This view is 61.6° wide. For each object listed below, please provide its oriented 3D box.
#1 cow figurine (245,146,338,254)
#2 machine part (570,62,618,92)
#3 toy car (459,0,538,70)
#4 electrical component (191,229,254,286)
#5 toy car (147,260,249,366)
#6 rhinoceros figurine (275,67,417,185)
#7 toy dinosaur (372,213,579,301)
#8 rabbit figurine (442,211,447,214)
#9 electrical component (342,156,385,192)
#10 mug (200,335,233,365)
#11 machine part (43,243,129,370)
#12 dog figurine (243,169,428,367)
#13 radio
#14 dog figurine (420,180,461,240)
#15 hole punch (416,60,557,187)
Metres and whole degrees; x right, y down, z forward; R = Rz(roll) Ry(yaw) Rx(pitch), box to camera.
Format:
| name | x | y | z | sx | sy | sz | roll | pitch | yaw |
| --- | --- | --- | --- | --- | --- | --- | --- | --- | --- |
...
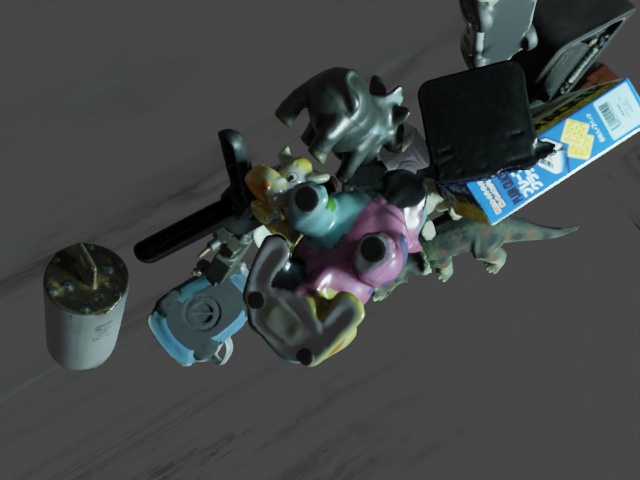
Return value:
| name | x | y | z | sx | sy | sz | roll | pitch | yaw |
| --- | --- | --- | --- | --- | --- | --- | --- | --- | --- |
| cow figurine | -0.019 | -0.045 | 0.562 | 0.098 | 0.068 | 0.167 | -45 | 161 | -9 |
| machine part | 0.401 | -0.200 | 0.896 | 0.201 | 0.087 | 0.201 | -45 | -178 | 27 |
| toy car | 0.177 | -0.221 | 0.531 | 0.073 | 0.056 | 0.201 | -29 | 169 | 11 |
| electrical component | -0.128 | 0.018 | 0.702 | 0.078 | 0.045 | 0.102 | -57 | -176 | -35 |
| toy car | -0.167 | 0.097 | 0.784 | 0.162 | 0.109 | 0.103 | -40 | -169 | -16 |
| rhinoceros figurine | 0.036 | -0.121 | 0.547 | 0.112 | 0.073 | 0.190 | -48 | 160 | 15 |
| toy dinosaur | 0.274 | -0.006 | 1.013 | 0.405 | 0.131 | 0.192 | -20 | 158 | 15 |
| rabbit figurine | 0.285 | -0.121 | 1.028 | 0.170 | 0.121 | 0.159 | 3 | 153 | -36 |
| electrical component | 0.058 | -0.042 | 0.723 | 0.058 | 0.134 | 0.115 | 2 | 167 | 3 |
| mug | -0.182 | 0.146 | 0.885 | 0.081 | 0.110 | 0.107 | -11 | 142 | -44 |
| machine part | -0.247 | 0.076 | 0.564 | 0.079 | 0.079 | 0.243 | -22 | 162 | -35 |
| dog figurine | 0.035 | 0.015 | 0.538 | 0.191 | 0.109 | 0.219 | -61 | 163 | 15 |
| radio | 0.290 | -0.228 | 0.702 | 0.131 | 0.073 | 0.229 | -30 | 167 | -9 |
| dog figurine | 0.140 | -0.062 | 0.931 | 0.172 | 0.121 | 0.190 | -32 | -174 | -27 |
| hole punch | 0.169 | -0.121 | 0.589 | 0.142 | 0.115 | 0.092 | -10 | -177 | 9 |
